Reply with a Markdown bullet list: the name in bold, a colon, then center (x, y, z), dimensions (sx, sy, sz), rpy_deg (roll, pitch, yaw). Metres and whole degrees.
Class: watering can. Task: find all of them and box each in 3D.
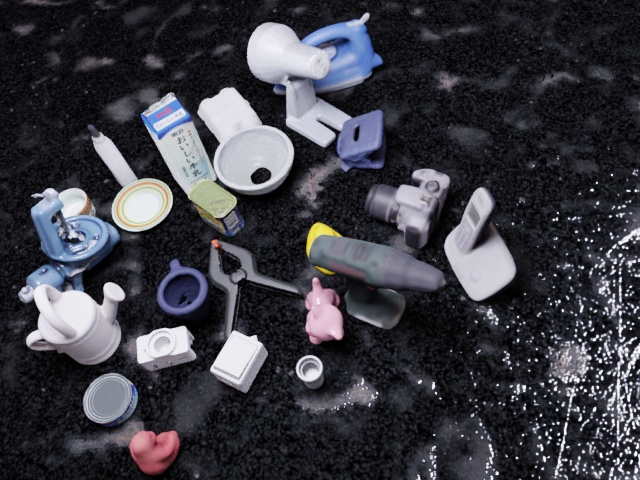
- **watering can**: center (-0.426, 0.134, 0.995), dimensions (0.100, 0.194, 0.173), rpy_deg (33, 69, 23)

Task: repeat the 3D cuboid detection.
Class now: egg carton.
- **egg carton**: center (-0.199, -0.270, 1.274), dimensions (0.107, 0.069, 0.150), rpy_deg (-33, 61, -12)

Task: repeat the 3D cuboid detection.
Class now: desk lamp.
- **desk lamp**: center (-0.040, -0.336, 1.208), dimensions (0.202, 0.214, 0.118), rpy_deg (34, 69, 23)

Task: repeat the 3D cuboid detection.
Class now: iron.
- **iron**: center (0.007, -0.420, 1.294), dimensions (0.258, 0.142, 0.118), rpy_deg (-20, 59, -4)

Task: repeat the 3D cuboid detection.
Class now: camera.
- **camera**: center (0.164, -0.078, 1.099), dimensions (0.136, 0.101, 0.143), rpy_deg (20, 64, 18)

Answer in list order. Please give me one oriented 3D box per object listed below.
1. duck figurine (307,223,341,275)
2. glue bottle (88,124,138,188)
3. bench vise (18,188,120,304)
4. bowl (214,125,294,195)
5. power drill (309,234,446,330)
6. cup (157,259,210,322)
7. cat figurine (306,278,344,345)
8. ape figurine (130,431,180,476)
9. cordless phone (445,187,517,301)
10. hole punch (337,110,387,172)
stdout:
- **duck figurine**: center (0.010, 0.004, 1.079), dimensions (0.077, 0.086, 0.104), rpy_deg (-21, 60, -5)
- **glue bottle**: center (-0.440, -0.181, 1.192), dimensions (0.037, 0.173, 0.078), rpy_deg (-38, 62, -14)
- **bench vise**: center (-0.474, 0.018, 1.054), dimensions (0.121, 0.220, 0.207), rpy_deg (9, 62, 12)
- **bowl**: center (-0.132, -0.153, 1.195), dimensions (0.167, 0.075, 0.167), rpy_deg (-3, 60, 5)
- **power drill**: center (0.095, 0.070, 0.958), dimensions (0.229, 0.209, 0.076), rpy_deg (20, 64, 18)
- **cup**: center (-0.243, 0.100, 1.050), dimensions (0.092, 0.095, 0.117), rpy_deg (-23, 60, -6)
- **cat figurine**: center (0.005, 0.126, 0.990), dimensions (0.067, 0.118, 0.127), rpy_deg (-11, 59, 1)
- **ape figurine**: center (-0.273, 0.334, 0.920), dimensions (0.077, 0.092, 0.076), rpy_deg (9, 62, 12)
- **cordless phone**: center (0.283, 0.007, 0.985), dimensions (0.094, 0.185, 0.147), rpy_deg (-22, 60, -5)
- **hole punch**: center (0.086, -0.208, 1.189), dimensions (0.101, 0.091, 0.108), rpy_deg (2, 60, 8)
